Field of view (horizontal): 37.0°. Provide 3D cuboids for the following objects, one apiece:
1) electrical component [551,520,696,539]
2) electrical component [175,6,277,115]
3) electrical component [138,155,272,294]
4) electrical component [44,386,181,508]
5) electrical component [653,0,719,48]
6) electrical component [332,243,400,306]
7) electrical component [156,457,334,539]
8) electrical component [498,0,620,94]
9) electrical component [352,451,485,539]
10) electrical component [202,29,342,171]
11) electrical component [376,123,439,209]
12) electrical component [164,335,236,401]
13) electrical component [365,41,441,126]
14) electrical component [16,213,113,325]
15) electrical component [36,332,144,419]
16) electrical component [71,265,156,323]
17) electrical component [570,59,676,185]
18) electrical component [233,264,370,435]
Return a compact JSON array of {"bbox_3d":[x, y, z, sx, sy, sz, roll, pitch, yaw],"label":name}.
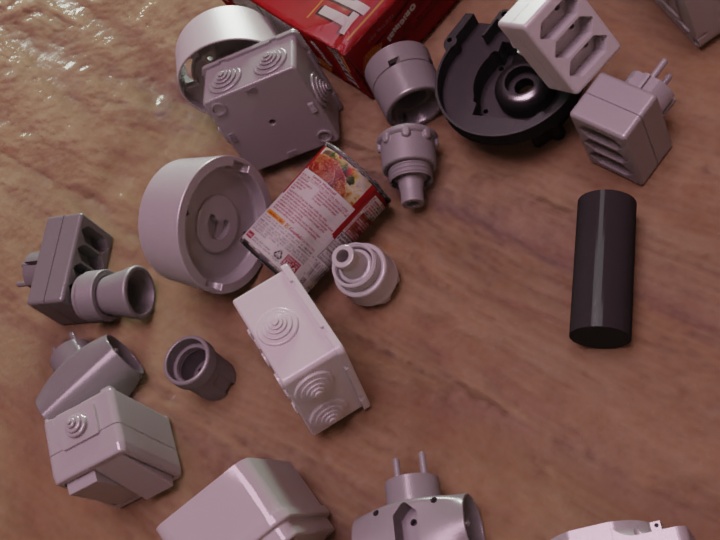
[{"bbox_3d":[0.145,0.182,0.573,0.089,0.150,0.061,-18,60,17],"label":"electrical component"},{"bbox_3d":[-0.107,-0.173,0.914,0.099,0.099,0.064,-28,50,11],"label":"electrical component"},{"bbox_3d":[-0.127,-0.038,0.850,0.060,0.108,0.108,8,69,35],"label":"electrical component"},{"bbox_3d":[-0.184,0.134,0.792,0.062,0.096,0.061,-28,57,11],"label":"electrical component"},{"bbox_3d":[0.237,-0.230,0.786,0.057,0.078,0.113,-35,55,9],"label":"electrical component"},{"bbox_3d":[0.000,0.000,0.791,0.043,0.062,0.043,-9,67,22],"label":"electrical component"},{"bbox_3d":[-0.071,0.170,0.705,0.078,0.113,0.057,-39,73,3],"label":"electrical component"},{"bbox_3d":[0.131,-0.167,0.758,0.047,0.066,0.077,-47,26,-3],"label":"electrical component"},{"bbox_3d":[0.036,0.158,0.704,0.077,0.043,0.079,-17,58,18],"label":"electrical component"},{"bbox_3d":[-0.071,-0.135,0.876,0.100,0.099,0.048,-19,45,17],"label":"electrical component"},{"bbox_3d":[0.038,-0.078,0.826,0.048,0.048,0.062,-12,67,20],"label":"electrical component"},{"bbox_3d":[-0.121,0.076,0.822,0.040,0.046,0.040,-11,61,21],"label":"electrical component"},{"bbox_3d":[0.037,-0.146,0.855,0.055,0.055,0.047,-27,60,12],"label":"electrical component"},{"bbox_3d":[-0.265,0.001,0.930,0.076,0.047,0.083,-6,63,24],"label":"electrical component"},{"bbox_3d":[-0.226,0.082,0.871,0.077,0.044,0.079,-43,55,0],"label":"electrical component"},{"bbox_3d":[-0.205,0.021,0.893,0.055,0.045,0.045,-6,63,24],"label":"electrical component"},{"bbox_3d":[0.194,-0.113,0.753,0.047,0.065,0.076,33,82,35],"label":"electrical component"},{"bbox_3d":[-0.042,0.059,0.762,0.048,0.099,0.099,-31,55,-7],"label":"electrical component"}]
